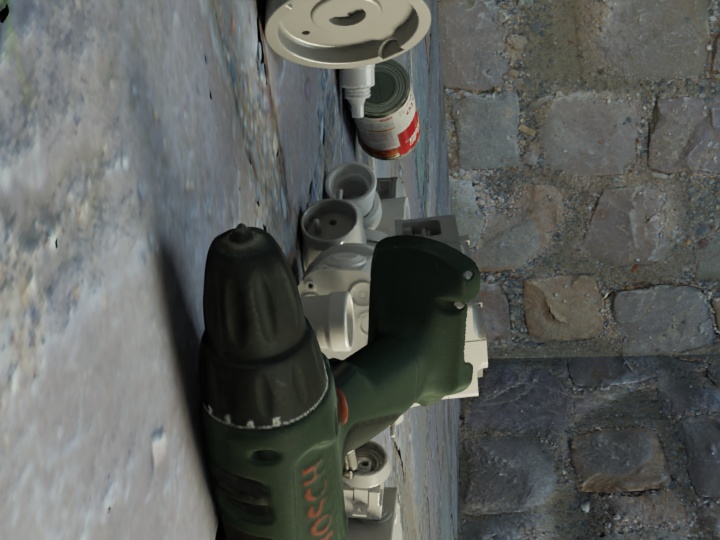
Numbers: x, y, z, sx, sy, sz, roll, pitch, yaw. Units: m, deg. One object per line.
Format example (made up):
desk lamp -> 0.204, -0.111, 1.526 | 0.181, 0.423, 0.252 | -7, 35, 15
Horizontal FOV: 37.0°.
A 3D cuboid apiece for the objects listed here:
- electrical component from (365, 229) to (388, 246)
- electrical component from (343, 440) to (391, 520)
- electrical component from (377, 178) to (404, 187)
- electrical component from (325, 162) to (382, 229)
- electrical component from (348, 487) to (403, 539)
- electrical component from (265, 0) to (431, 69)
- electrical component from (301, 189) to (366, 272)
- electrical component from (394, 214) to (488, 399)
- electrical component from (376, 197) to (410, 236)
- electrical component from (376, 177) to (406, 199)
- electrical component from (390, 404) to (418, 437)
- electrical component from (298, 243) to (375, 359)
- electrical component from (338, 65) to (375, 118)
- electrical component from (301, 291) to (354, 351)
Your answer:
electrical component -> 0.000, 0.000, 0.909 | 0.078, 0.058, 0.057 | 51, 39, -66
electrical component -> 0.003, 0.182, 0.940 | 0.066, 0.048, 0.055 | -82, 175, -51
electrical component -> 0.027, -0.061, 1.188 | 0.063, 0.042, 0.081 | -81, 166, -48
electrical component -> -0.005, -0.061, 0.935 | 0.055, 0.045, 0.045 | 77, 14, -58
electrical component -> 0.012, 0.255, 0.977 | 0.099, 0.048, 0.099 | -76, 163, -64
electrical component -> -0.010, -0.184, 0.704 | 0.108, 0.108, 0.060 | 65, 19, -72
electrical component -> -0.018, -0.027, 0.833 | 0.077, 0.044, 0.079 | 79, 12, -50
electrical component -> 0.066, 0.028, 0.888 | 0.150, 0.062, 0.089 | -91, 174, -60
electrical component -> 0.016, -0.015, 1.017 | 0.108, 0.060, 0.108 | -1, 90, -84
electrical component -> 0.021, -0.055, 1.103 | 0.080, 0.051, 0.080 | -2, 90, -82
electrical component -> 0.021, 0.115, 0.971 | 0.044, 0.077, 0.079 | 78, 12, -54
electrical component -> -0.008, 0.024, 0.768 | 0.051, 0.080, 0.080 | -55, 143, -69
electrical component -> -0.003, -0.175, 1.015 | 0.035, 0.035, 0.061 | -67, 156, -73
electrical component -> -0.029, 0.035, 0.723 | 0.040, 0.046, 0.040 | -2, 90, -82
